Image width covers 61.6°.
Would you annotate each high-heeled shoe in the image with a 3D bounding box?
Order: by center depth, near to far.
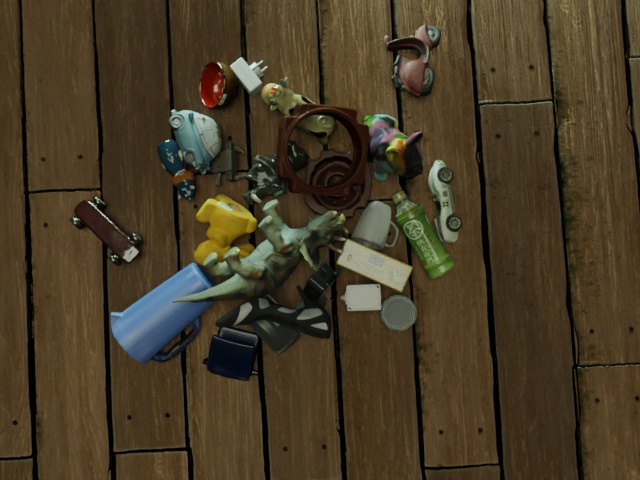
[{"bbox_3d":[-0.097,0.192,1.200,0.249,0.086,0.145,-20,73,-24],"label":"high-heeled shoe"}]

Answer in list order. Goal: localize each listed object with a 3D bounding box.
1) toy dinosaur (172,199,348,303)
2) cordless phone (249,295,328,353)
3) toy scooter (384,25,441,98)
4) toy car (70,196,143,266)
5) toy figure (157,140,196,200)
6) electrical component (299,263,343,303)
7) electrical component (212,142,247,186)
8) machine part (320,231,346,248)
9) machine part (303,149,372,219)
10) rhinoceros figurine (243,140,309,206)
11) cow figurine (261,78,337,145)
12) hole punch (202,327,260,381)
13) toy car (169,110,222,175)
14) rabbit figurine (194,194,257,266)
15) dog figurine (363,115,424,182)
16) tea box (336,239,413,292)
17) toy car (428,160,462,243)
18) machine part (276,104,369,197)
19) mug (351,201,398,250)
[{"bbox_3d":[-0.121,0.054,1.216,0.405,0.131,0.192,-40,111,1],"label":"toy dinosaur"},{"bbox_3d":[-0.083,0.167,1.300,0.184,0.088,0.146,-44,86,-12],"label":"cordless phone"},{"bbox_3d":[0.217,-0.439,1.309,0.135,0.075,0.183,9,85,1],"label":"toy scooter"},{"bbox_3d":[-0.522,-0.021,1.320,0.202,0.053,0.089,41,79,6],"label":"toy car"},{"bbox_3d":[-0.345,-0.170,1.320,0.058,0.064,0.154,-29,93,-37],"label":"toy figure"},{"bbox_3d":[0.005,0.094,1.262,0.048,0.119,0.075,39,48,9],"label":"electrical component"},{"bbox_3d":[-0.225,-0.188,1.327,0.078,0.045,0.102,-9,84,29],"label":"electrical component"},{"bbox_3d":[-0.003,-0.004,1.316,0.139,0.039,0.084,-18,79,3],"label":"machine part"},{"bbox_3d":[0.042,-0.134,1.310,0.179,0.056,0.179,0,87,0],"label":"machine part"},{"bbox_3d":[-0.114,-0.163,1.311,0.190,0.073,0.112,-40,98,-2],"label":"rhinoceros figurine"},{"bbox_3d":[-0.053,-0.310,1.284,0.195,0.127,0.085,29,86,0],"label":"cow figurine"},{"bbox_3d":[-0.210,0.276,1.285,0.142,0.092,0.115,13,92,-2],"label":"hole punch"},{"bbox_3d":[-0.289,-0.245,1.289,0.103,0.109,0.161,-24,77,3],"label":"toy car"},{"bbox_3d":[-0.232,-0.004,1.298,0.162,0.122,0.173,31,103,-7],"label":"rabbit figurine"},{"bbox_3d":[0.166,-0.220,1.230,0.108,0.219,0.191,-26,88,-3],"label":"dog figurine"},{"bbox_3d":[0.126,0.060,1.279,0.170,0.098,0.068,23,89,1],"label":"tea box"},{"bbox_3d":[0.297,-0.092,1.292,0.056,0.073,0.201,-10,87,0],"label":"toy car"},{"bbox_3d":[0.005,-0.201,1.216,0.201,0.087,0.200,4,98,-11],"label":"machine part"},{"bbox_3d":[0.141,-0.034,1.294,0.109,0.081,0.107,20,81,-10],"label":"mug"}]
